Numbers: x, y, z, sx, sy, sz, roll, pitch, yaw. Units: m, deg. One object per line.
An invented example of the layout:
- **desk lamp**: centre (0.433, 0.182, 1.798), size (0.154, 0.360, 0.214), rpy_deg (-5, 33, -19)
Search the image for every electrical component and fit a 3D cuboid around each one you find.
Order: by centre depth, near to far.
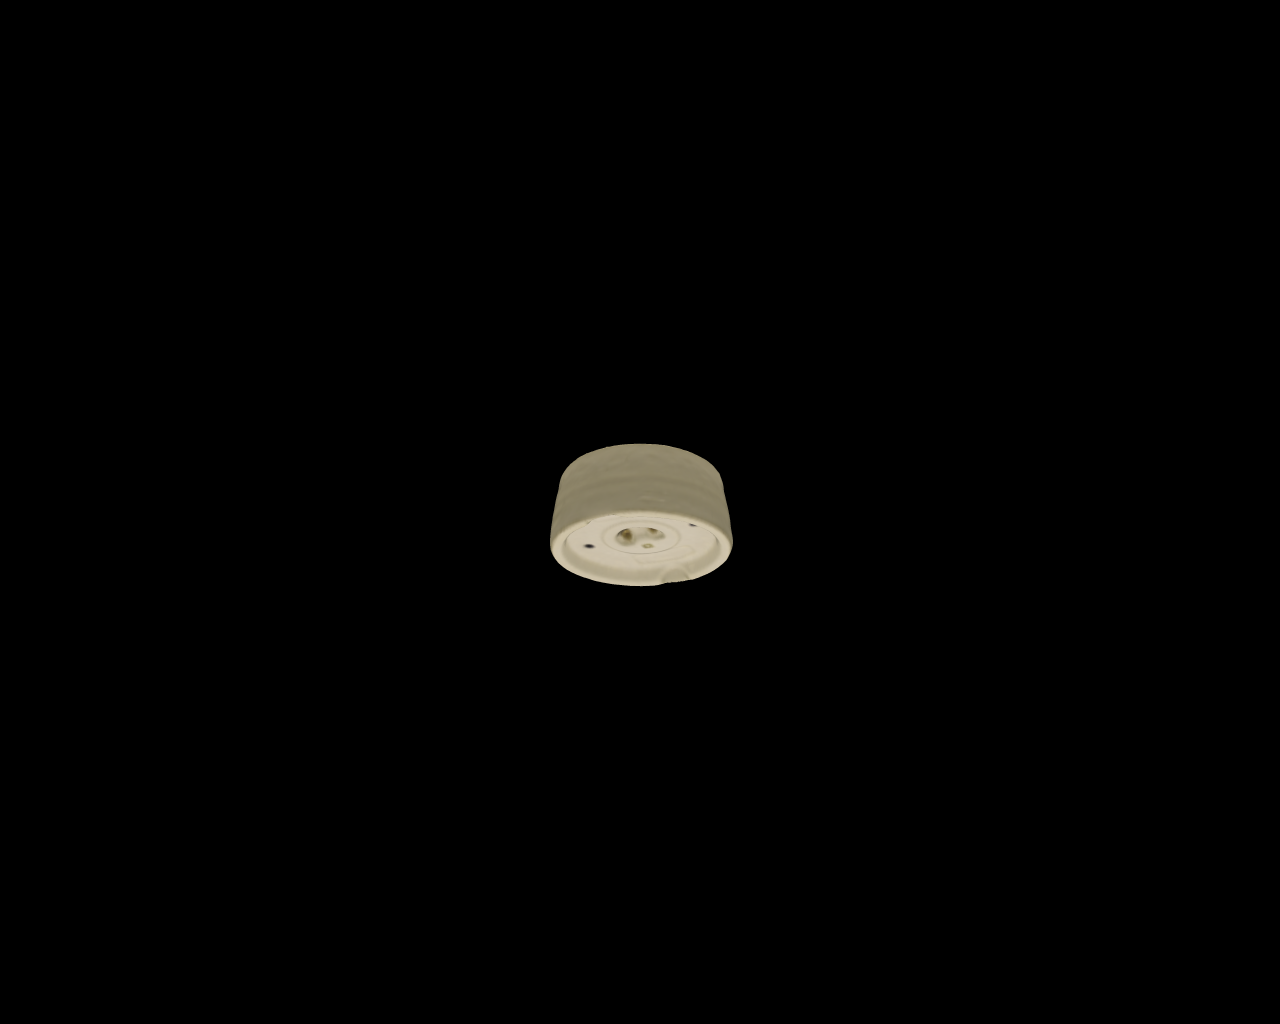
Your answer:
- **electrical component**: centre (0.001, -0.003, 0.650), size (0.108, 0.060, 0.108), rpy_deg (0, -27, 0)
